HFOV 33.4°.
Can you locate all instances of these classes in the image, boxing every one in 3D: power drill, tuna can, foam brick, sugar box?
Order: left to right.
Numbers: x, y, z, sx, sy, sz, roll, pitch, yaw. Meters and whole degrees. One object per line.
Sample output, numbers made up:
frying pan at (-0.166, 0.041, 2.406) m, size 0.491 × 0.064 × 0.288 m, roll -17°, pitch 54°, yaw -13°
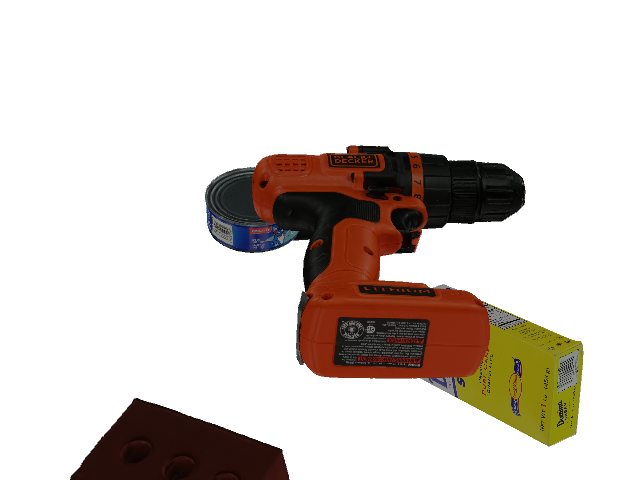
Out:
foam brick at (-0.058, 0.113, 0.459) m, size 0.078 × 0.051 × 0.053 m, roll 14°, pitch 42°, yaw 23°
tuna can at (-0.058, -0.027, 0.938) m, size 0.086 × 0.034 × 0.086 m, roll 1°, pitch 38°, yaw -1°
power drill at (0.051, 0.006, 0.660) m, size 0.184 × 0.057 × 0.187 m, roll -1°, pitch 33°, yaw -4°
sugar box at (0.160, 0.112, 0.996) m, size 0.048 × 0.093 × 0.176 m, roll -15°, pitch 24°, yaw -38°

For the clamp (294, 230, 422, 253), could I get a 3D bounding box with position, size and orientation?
clamp at (0.012, -0.018, 1.175) m, size 0.210 × 0.036 × 0.164 m, roll 15°, pitch 21°, yaw -8°
